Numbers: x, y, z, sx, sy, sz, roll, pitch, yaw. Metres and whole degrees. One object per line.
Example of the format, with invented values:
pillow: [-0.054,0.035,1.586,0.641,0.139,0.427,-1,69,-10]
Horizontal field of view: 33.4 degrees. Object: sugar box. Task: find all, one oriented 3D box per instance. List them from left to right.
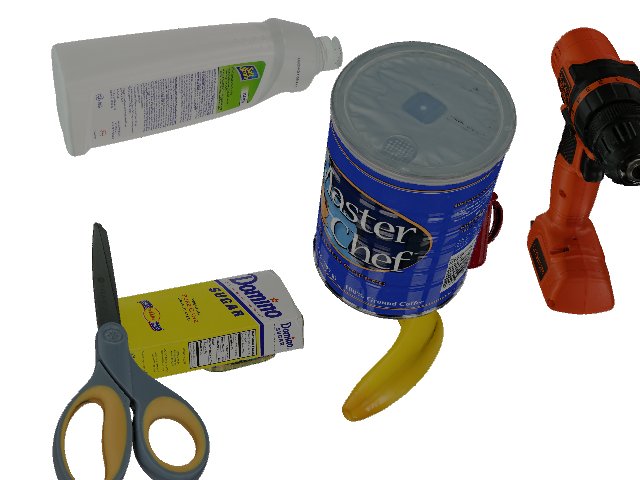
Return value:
sugar box: [-0.113,0.080,1.021,0.176,0.048,0.093,-13,33,-16]

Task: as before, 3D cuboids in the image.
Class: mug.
mug: [0.161,-0.017,1.221,0.117,0.081,0.093,-7,19,-34]

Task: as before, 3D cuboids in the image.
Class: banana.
banana: [0.070,0.096,0.916,0.070,0.037,0.197,-27,12,22]

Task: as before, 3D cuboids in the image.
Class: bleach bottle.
bleach bottle: [-0.104,-0.142,0.939,0.250,0.068,0.103,-11,-30,-16]

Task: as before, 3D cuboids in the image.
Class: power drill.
power drill: [0.199,-0.040,0.781,0.057,0.188,0.184,2,35,0]

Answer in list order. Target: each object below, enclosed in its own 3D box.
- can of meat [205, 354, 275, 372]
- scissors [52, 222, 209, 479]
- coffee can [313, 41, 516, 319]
can of meat: [-0.098,0.100,1.241,0.101,0.084,0.058,-9,18,-36]
scissors: [-0.108,0.071,0.643,0.096,0.201,0.016,14,-45,-10]
coffee can: [0.051,-0.033,0.638,0.102,0.103,0.140,0,-36,-5]
